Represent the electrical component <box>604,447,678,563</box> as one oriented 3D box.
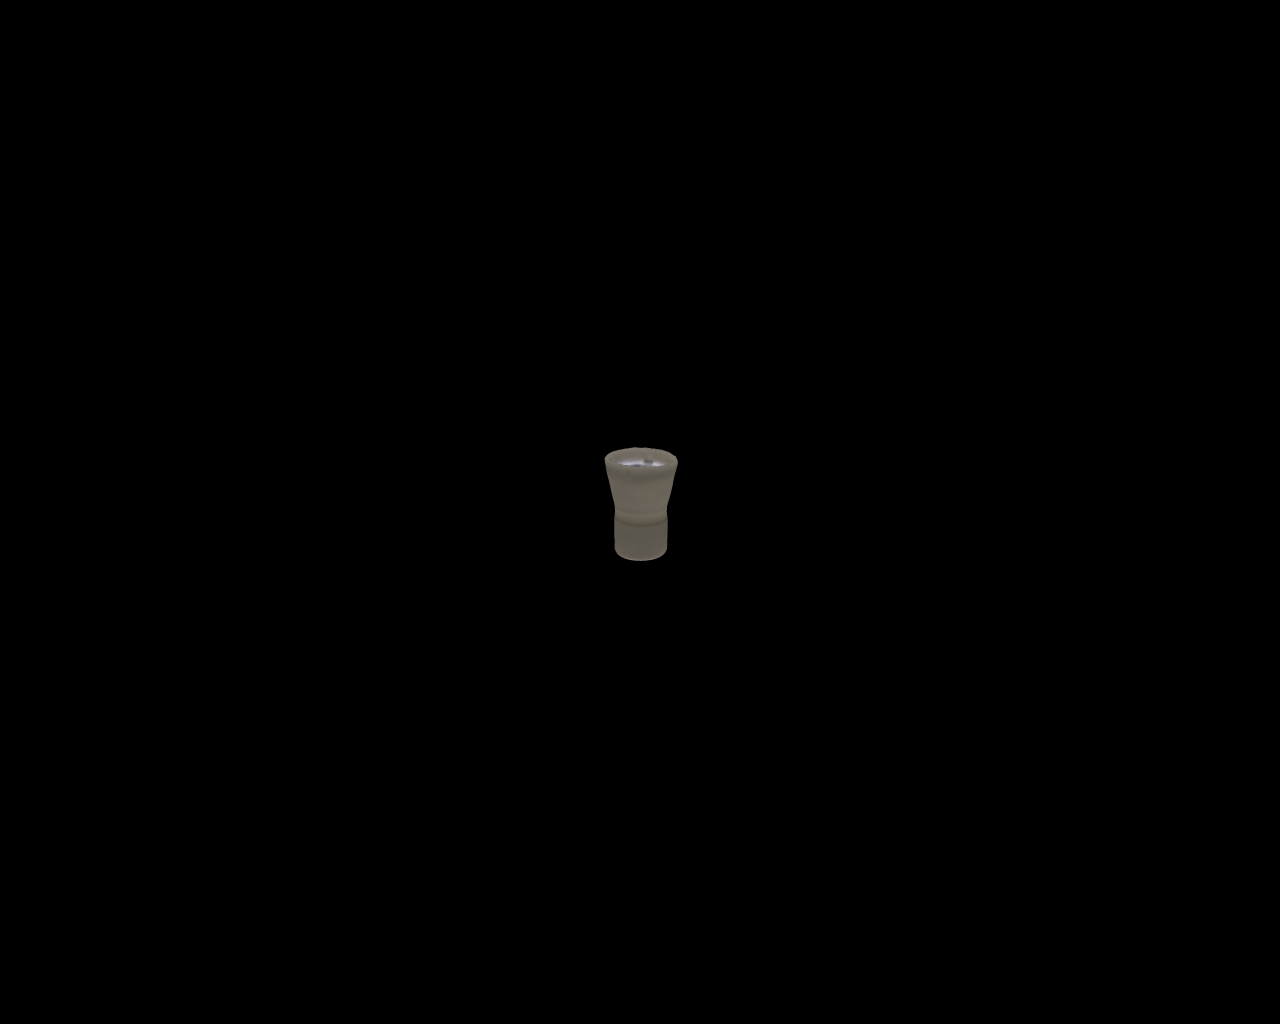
[{"bbox_3d":[0.001,-0.003,0.650,0.044,0.065,0.044,0,20,0],"label":"electrical component"}]
